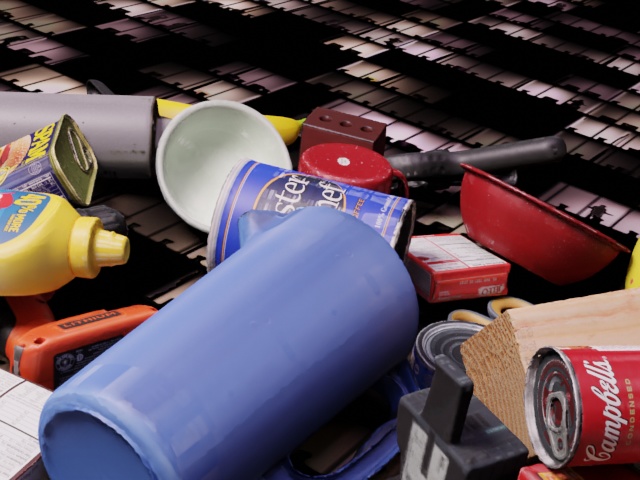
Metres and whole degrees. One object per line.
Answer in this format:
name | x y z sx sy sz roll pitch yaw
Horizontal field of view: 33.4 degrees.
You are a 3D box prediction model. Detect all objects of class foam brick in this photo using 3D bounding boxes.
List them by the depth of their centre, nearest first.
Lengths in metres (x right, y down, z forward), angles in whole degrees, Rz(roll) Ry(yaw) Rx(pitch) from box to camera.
foam brick | 0.023 -0.094 1.075 0.078 0.051 0.053 15 29 12

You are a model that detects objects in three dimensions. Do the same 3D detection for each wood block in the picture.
wood block | 0.211 0.084 0.705 0.205 0.091 0.090 -8 71 -16

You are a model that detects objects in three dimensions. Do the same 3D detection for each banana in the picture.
banana | -0.107 -0.119 1.106 0.197 0.037 0.069 8 10 -4

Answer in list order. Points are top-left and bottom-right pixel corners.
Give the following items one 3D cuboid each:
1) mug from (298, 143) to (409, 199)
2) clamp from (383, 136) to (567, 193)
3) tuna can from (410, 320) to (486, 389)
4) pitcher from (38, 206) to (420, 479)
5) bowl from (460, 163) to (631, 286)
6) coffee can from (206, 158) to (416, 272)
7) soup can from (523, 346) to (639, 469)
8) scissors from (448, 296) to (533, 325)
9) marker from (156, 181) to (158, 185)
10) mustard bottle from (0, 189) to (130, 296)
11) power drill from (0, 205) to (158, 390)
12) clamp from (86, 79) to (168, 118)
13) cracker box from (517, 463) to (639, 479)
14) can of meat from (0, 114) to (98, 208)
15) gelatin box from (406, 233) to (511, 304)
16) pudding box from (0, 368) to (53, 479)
mug | 0.028 -0.034 0.933 0.117 0.081 0.093 -8 32 -28
clamp | 0.119 -0.068 1.010 0.209 0.036 0.165 -4 -6 -13
tuna can | 0.107 0.094 0.770 0.086 0.034 0.086 7 28 -4
pitcher | -0.044 0.089 0.657 0.149 0.145 0.242 12 30 32
bowl | 0.179 -0.006 0.913 0.162 0.055 0.162 28 5 -3
coffee can | -0.006 0.001 0.838 0.140 0.103 0.102 15 29 11
soup can | 0.176 0.093 0.605 0.102 0.068 0.068 0 29 -13
scissors | 0.197 0.090 0.822 0.202 0.016 0.096 20 30 20
marker | -0.092 -0.052 0.999 0.121 0.020 0.020 4 29 -9
mustard bottle | -0.223 0.000 0.714 0.191 0.058 0.096 5 28 4
power drill | -0.189 0.039 0.770 0.184 0.057 0.188 -19 35 -34
clamp | -0.200 -0.103 1.045 0.172 0.039 0.120 25 45 23
cracker box | 0.236 0.185 0.601 0.213 0.072 0.164 -6 32 -27
can of meat | -0.238 -0.051 0.887 0.084 0.057 0.102 -24 28 7
gelatin box | 0.105 0.023 0.893 0.073 0.030 0.089 -5 21 -23
pudding box | -0.200 0.124 0.626 0.090 0.039 0.113 20 32 18
